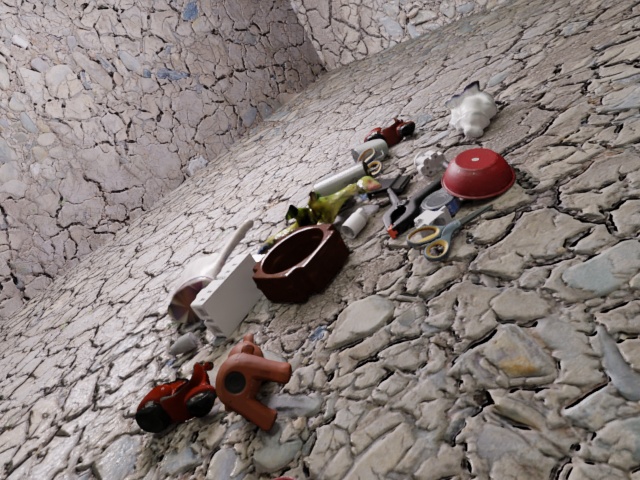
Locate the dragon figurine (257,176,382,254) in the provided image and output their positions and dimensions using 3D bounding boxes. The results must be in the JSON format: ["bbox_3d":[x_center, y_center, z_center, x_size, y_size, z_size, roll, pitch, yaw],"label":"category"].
[{"bbox_3d":[0.004,-0.073,1.443,0.405,0.122,0.246,-27,2,43],"label":"dragon figurine"}]

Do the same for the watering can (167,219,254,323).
[{"bbox_3d":[-0.307,0.093,1.414,0.345,0.103,0.228,-46,19,12],"label":"watering can"}]

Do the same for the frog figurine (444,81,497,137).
[{"bbox_3d":[0.436,-0.348,1.457,0.137,0.120,0.163,-20,60,8],"label":"frog figurine"}]
